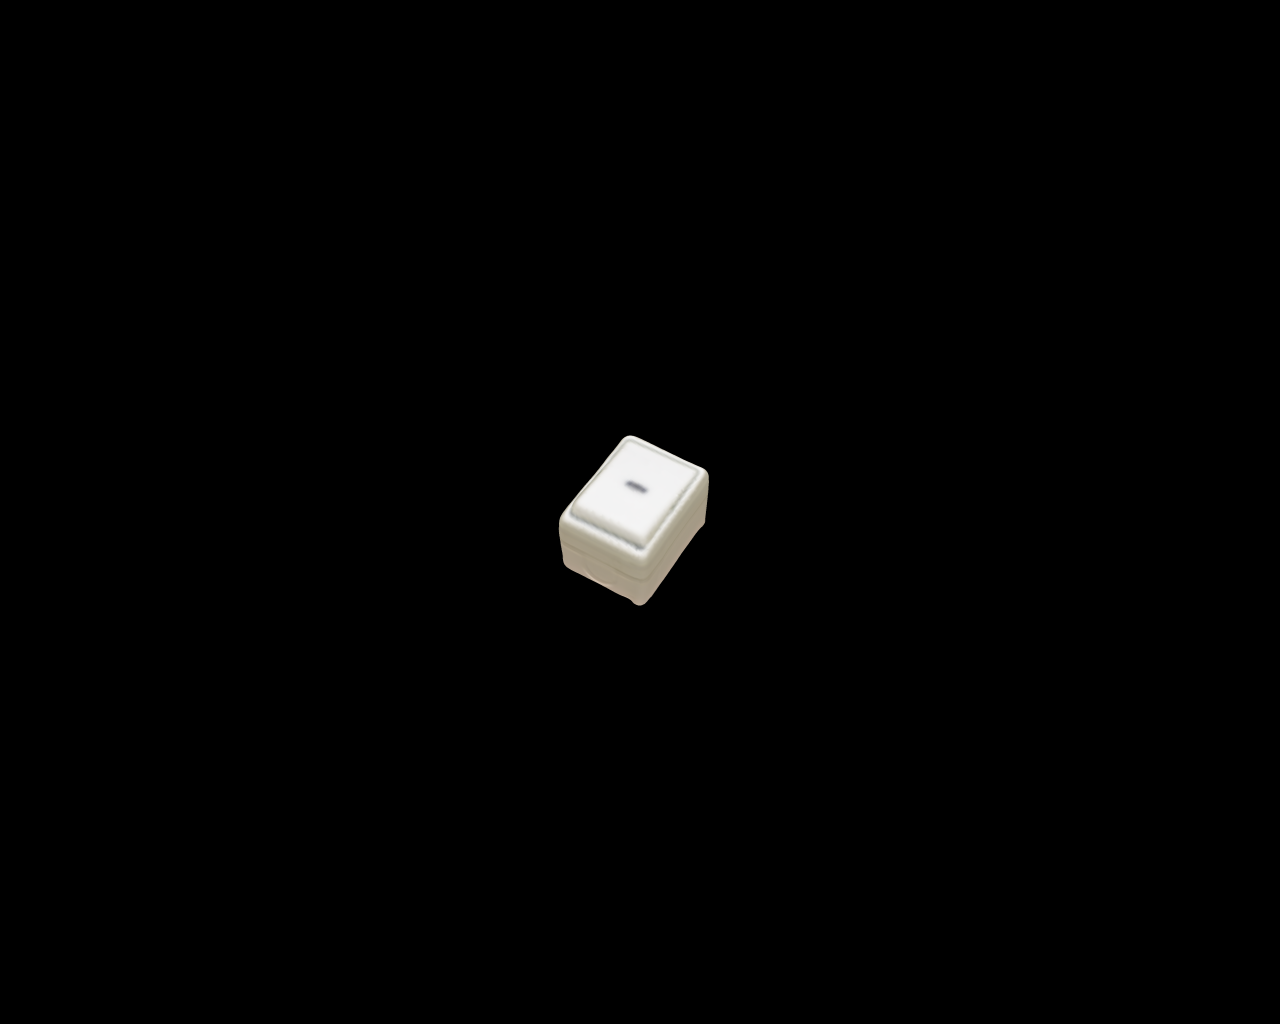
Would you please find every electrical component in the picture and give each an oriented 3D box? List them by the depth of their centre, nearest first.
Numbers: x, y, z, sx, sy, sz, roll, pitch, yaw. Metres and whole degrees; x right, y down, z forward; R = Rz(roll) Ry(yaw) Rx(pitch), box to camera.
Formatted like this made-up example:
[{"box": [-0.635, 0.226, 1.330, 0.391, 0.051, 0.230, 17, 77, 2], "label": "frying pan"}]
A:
[{"box": [0.001, -0.003, 0.650, 0.062, 0.096, 0.061, 27, -32, 18], "label": "electrical component"}]
